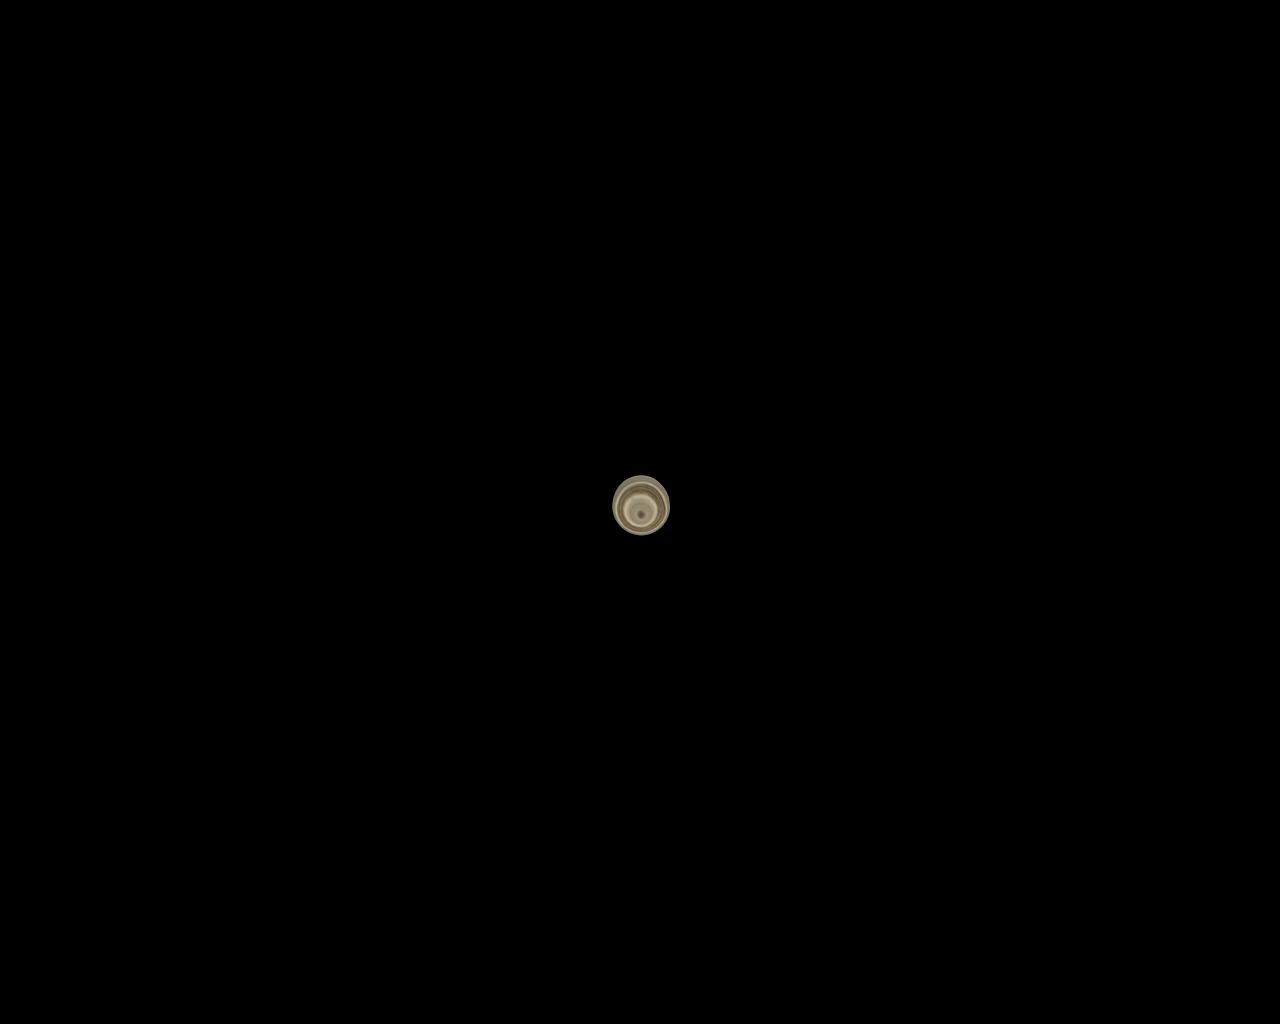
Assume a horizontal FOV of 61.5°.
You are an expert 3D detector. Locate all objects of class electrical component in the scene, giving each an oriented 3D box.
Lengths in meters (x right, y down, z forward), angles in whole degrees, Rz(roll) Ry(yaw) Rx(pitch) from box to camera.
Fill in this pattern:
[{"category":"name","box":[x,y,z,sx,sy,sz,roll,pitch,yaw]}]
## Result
[{"category":"electrical component","box":[0.001,-0.003,0.650,0.035,0.035,0.061,0,8,0]}]
